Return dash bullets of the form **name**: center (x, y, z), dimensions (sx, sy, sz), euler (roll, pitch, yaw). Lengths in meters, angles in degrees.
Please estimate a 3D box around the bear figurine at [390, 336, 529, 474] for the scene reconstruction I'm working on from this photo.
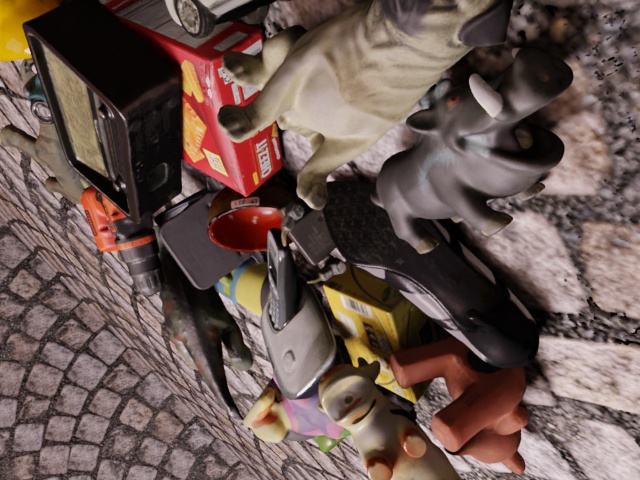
- **bear figurine**: center (0.161, 0.192, 0.594), dimensions (0.120, 0.132, 0.195), euler (-126, 20, -45)

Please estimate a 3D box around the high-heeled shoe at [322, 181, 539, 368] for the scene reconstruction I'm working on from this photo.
- **high-heeled shoe**: center (0.107, 0.026, 0.531), dimensions (0.249, 0.086, 0.145), euler (47, -168, 36)

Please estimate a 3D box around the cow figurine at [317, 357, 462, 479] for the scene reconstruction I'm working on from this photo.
- **cow figurine**: center (0.071, 0.206, 0.574), dimensions (0.194, 0.085, 0.127), euler (50, 178, -16)

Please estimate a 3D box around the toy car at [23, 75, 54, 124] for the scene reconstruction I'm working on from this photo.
- **toy car**: center (-0.292, -0.182, 0.703), dimensions (0.161, 0.109, 0.103), euler (42, 135, -13)

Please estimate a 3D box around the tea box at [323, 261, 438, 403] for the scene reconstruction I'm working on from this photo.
- **tea box**: center (0.079, 0.103, 0.633), dimensions (0.098, 0.068, 0.169), euler (21, 144, 38)

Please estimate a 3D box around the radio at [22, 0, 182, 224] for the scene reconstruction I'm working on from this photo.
- **radio**: center (-0.213, -0.119, 0.562), dimensions (0.131, 0.073, 0.229), euler (42, 153, 7)

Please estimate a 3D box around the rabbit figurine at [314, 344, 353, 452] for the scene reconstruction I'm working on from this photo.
- **rabbit figurine**: center (0.012, 0.218, 0.858), dimensions (0.159, 0.121, 0.170), euler (38, 133, 23)

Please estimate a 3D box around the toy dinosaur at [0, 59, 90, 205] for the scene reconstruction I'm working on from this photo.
- **toy dinosaur**: center (-0.427, -0.150, 0.921), dimensions (0.199, 0.105, 0.470), euler (27, 157, 15)

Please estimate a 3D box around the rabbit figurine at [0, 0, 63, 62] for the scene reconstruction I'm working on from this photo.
- **rabbit figurine**: center (-0.361, -0.302, 0.626), dimensions (0.163, 0.122, 0.173), euler (10, 117, 42)

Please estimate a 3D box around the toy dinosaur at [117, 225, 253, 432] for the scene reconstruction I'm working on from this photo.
- **toy dinosaur**: center (-0.209, 0.102, 0.854), dimensions (0.405, 0.131, 0.192), euler (45, 169, 44)

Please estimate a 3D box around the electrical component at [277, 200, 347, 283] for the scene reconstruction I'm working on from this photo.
- **electrical component**: center (-0.001, -0.003, 0.578), dimensions (0.102, 0.078, 0.045), euler (60, 172, -18)

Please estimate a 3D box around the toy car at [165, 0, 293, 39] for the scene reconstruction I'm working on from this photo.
- **toy car**: center (-0.044, -0.194, 0.392), dimensions (0.202, 0.073, 0.056), euler (6, 120, 49)

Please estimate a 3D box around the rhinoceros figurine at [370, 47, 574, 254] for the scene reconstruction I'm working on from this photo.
- **rhinoceros figurine**: center (0.106, -0.062, 0.390), dimensions (0.112, 0.073, 0.190), euler (55, 153, 3)

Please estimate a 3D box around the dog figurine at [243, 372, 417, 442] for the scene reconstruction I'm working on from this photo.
- **dog figurine**: center (0.025, 0.242, 0.736), dimensions (0.219, 0.108, 0.191), euler (34, 113, 9)

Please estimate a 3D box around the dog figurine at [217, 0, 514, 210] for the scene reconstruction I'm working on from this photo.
- **dog figurine**: center (0.035, -0.137, 0.375), dimensions (0.190, 0.172, 0.121), euler (-37, 129, 26)

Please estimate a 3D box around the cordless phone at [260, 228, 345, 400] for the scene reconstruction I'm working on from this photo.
- **cordless phone**: center (-0.025, 0.084, 0.633), dimensions (0.184, 0.089, 0.147), euler (87, 163, -46)

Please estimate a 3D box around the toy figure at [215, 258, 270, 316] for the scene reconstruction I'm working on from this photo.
- **toy figure**: center (-0.096, 0.064, 0.794), dimensions (0.180, 0.082, 0.089), euler (32, 150, 27)

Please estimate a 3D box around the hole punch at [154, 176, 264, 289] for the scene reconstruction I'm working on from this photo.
- **hole punch**: center (-0.156, -0.009, 0.744), dimensions (0.142, 0.116, 0.092), euler (60, 164, -19)
